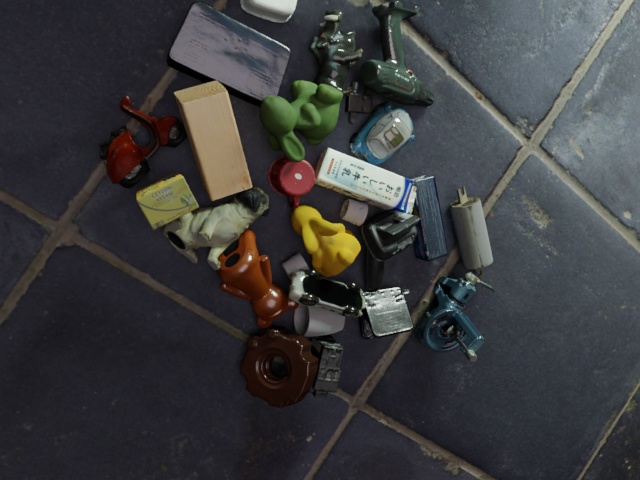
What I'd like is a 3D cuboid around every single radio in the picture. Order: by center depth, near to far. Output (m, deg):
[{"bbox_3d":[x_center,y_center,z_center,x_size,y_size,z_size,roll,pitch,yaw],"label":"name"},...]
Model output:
[{"bbox_3d":[-0.182,-0.373,1.097,0.229,0.073,0.131,21,91,-22],"label":"radio"}]

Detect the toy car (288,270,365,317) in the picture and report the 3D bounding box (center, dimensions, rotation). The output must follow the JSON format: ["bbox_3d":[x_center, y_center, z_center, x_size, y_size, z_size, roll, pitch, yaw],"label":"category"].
[{"bbox_3d":[0.019,0.121,1.204,0.201,0.056,0.073,20,61,-30],"label":"toy car"}]

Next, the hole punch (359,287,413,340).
[{"bbox_3d":[0.152,0.180,1.302,0.142,0.092,0.116,-8,72,-14],"label":"hole punch"}]

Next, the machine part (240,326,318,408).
[{"bbox_3d":[-0.093,0.282,1.197,0.180,0.056,0.179,-1,87,21],"label":"machine part"}]

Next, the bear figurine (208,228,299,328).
[{"bbox_3d":[-0.140,0.090,1.179,0.120,0.132,0.195,-35,130,5],"label":"bear figurine"}]

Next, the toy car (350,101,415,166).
[{"bbox_3d":[0.149,-0.238,1.212,0.161,0.103,0.109,-44,108,-9],"label":"toy car"}]

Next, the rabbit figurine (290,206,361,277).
[{"bbox_3d":[-0.002,-0.004,1.191,0.122,0.162,0.173,-42,91,5],"label":"rabbit figurine"}]

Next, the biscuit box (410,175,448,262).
[{"bbox_3d":[0.254,-0.051,1.300,0.063,0.059,0.202,-17,104,-17],"label":"biscuit box"}]

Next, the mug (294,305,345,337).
[{"bbox_3d":[0.003,0.172,1.252,0.107,0.081,0.109,9,85,-30],"label":"mug"}]

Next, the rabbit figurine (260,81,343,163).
[{"bbox_3d":[-0.060,-0.249,1.101,0.170,0.121,0.159,-13,127,-43],"label":"rabbit figurine"}]

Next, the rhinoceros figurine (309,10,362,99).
[{"bbox_3d":[0.030,-0.396,1.167,0.112,0.073,0.190,7,99,-8],"label":"rhinoceros figurine"}]

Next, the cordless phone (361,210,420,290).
[{"bbox_3d":[0.165,0.026,1.280,0.146,0.089,0.184,-27,131,-38],"label":"cordless phone"}]

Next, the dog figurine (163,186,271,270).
[{"bbox_3d":[-0.218,-0.050,1.136,0.190,0.173,0.121,-52,156,-34],"label":"dog figurine"}]

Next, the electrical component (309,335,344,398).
[{"bbox_3d":[0.005,0.293,1.247,0.058,0.115,0.134,12,96,-16],"label":"electrical component"}]

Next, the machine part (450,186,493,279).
[{"bbox_3d":[0.378,-0.017,1.337,0.079,0.079,0.243,-21,105,-14],"label":"machine part"}]

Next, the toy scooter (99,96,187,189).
[{"bbox_3d":[-0.368,-0.200,1.062,0.184,0.075,0.135,-47,112,-11],"label":"toy scooter"}]

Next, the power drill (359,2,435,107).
[{"bbox_3d":[0.178,-0.407,1.194,0.232,0.086,0.207,-6,102,-42],"label":"power drill"}]

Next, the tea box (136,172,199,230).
[{"bbox_3d":[-0.303,-0.081,1.054,0.098,0.170,0.068,-29,107,-13],"label":"tea box"}]

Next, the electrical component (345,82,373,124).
[{"bbox_3d":[0.090,-0.310,1.222,0.063,0.021,0.094,1,98,-19],"label":"electrical component"}]

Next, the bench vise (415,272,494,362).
[{"bbox_3d":[0.331,0.195,1.283,0.128,0.241,0.223,40,102,-23],"label":"bench vise"}]
